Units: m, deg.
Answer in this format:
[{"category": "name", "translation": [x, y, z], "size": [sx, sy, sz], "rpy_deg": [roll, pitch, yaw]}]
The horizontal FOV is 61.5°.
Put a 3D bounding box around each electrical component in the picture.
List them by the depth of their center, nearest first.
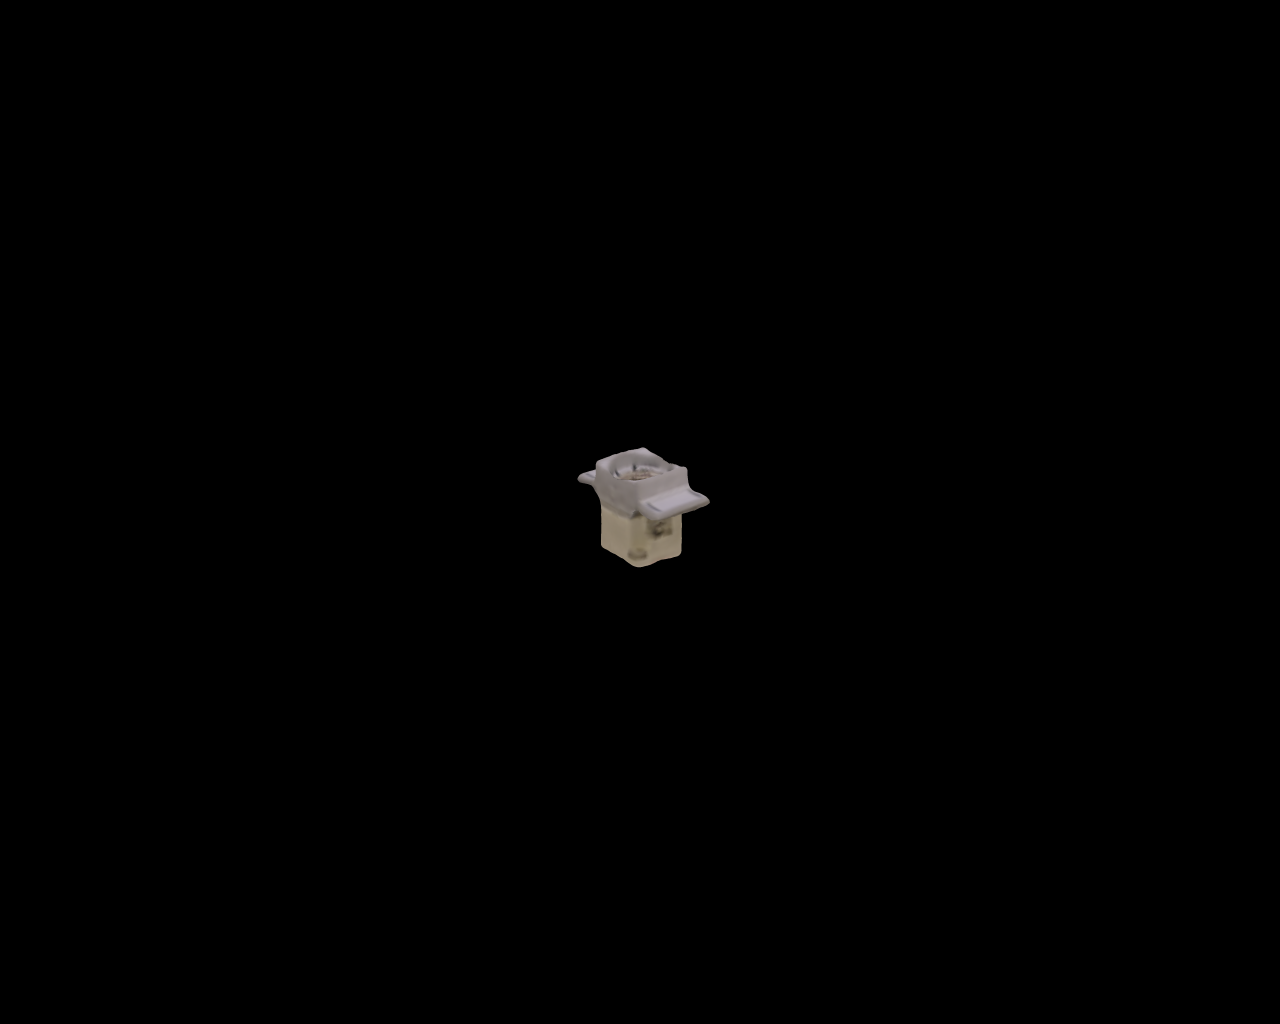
[{"category": "electrical component", "translation": [0.001, -0.003, 0.650], "size": [0.042, 0.063, 0.081], "rpy_deg": [-17, 29, -32]}]
